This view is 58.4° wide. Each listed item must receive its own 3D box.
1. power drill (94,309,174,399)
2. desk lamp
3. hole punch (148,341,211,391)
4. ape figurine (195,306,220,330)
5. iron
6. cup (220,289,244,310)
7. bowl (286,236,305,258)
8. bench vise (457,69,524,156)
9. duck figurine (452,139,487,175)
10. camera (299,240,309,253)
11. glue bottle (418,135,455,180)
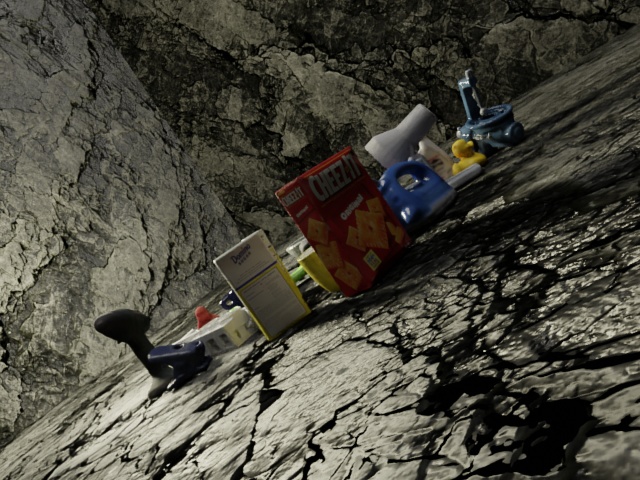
[{"bbox_3d":[-0.396,0.237,1.255,0.075,0.208,0.229,-34,5,-5],"label":"power drill"},{"bbox_3d":[0.241,-0.198,1.357,0.203,0.213,0.118,-32,5,14],"label":"desk lamp"},{"bbox_3d":[-0.289,0.243,1.189,0.101,0.091,0.108,-34,5,-4],"label":"hole punch"},{"bbox_3d":[-0.296,0.217,1.503,0.078,0.092,0.076,-33,5,4],"label":"ape figurine"},{"bbox_3d":[0.193,-0.107,1.192,0.118,0.141,0.259,-29,6,43],"label":"iron"},{"bbox_3d":[-0.162,0.144,1.321,0.118,0.095,0.091,-36,5,-27],"label":"cup"},{"bbox_3d":[-0.021,0.014,1.828,0.167,0.075,0.167,-33,5,3],"label":"bowl"},{"bbox_3d":[0.396,-0.315,1.470,0.122,0.220,0.207,-37,6,-36],"label":"bench vise"},{"bbox_3d":[0.362,-0.210,1.440,0.105,0.086,0.077,-36,6,-30],"label":"duck figurine"},{"bbox_3d":[0.014,0.005,1.512,0.143,0.101,0.137,-33,5,2],"label":"camera"},{"bbox_3d":[0.301,-0.231,1.544,0.078,0.173,0.037,-32,5,21],"label":"glue bottle"}]
